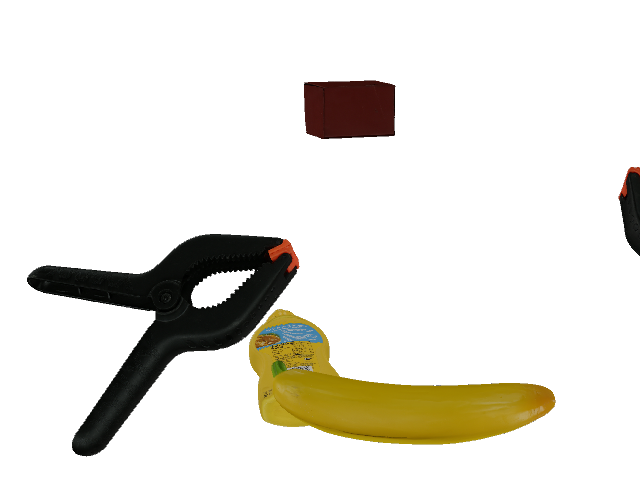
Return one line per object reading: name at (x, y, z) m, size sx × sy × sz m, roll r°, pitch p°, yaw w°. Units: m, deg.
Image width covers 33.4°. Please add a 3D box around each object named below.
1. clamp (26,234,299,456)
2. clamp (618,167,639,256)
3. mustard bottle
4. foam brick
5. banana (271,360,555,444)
clamp at (-0.120, 0.046, 0.807) m, size 0.210 × 0.165 × 0.036 m, roll -30°, pitch -31°, yaw -4°
clamp at (0.267, 0.011, 0.701) m, size 0.120 × 0.039 × 0.171 m, roll -4°, pitch 45°, yaw -24°
mustard bottle at (-0.035, 0.139, 1.259) m, size 0.096 × 0.058 × 0.192 m, roll -7°, pitch 30°, yaw -8°
foam brick at (0.029, -0.129, 1.046) m, size 0.078 × 0.051 × 0.053 m, roll -4°, pitch 15°, yaw -20°
banana at (0.048, 0.103, 0.691) m, size 0.198 × 0.037 × 0.069 m, roll 5°, pitch 32°, yaw 19°
